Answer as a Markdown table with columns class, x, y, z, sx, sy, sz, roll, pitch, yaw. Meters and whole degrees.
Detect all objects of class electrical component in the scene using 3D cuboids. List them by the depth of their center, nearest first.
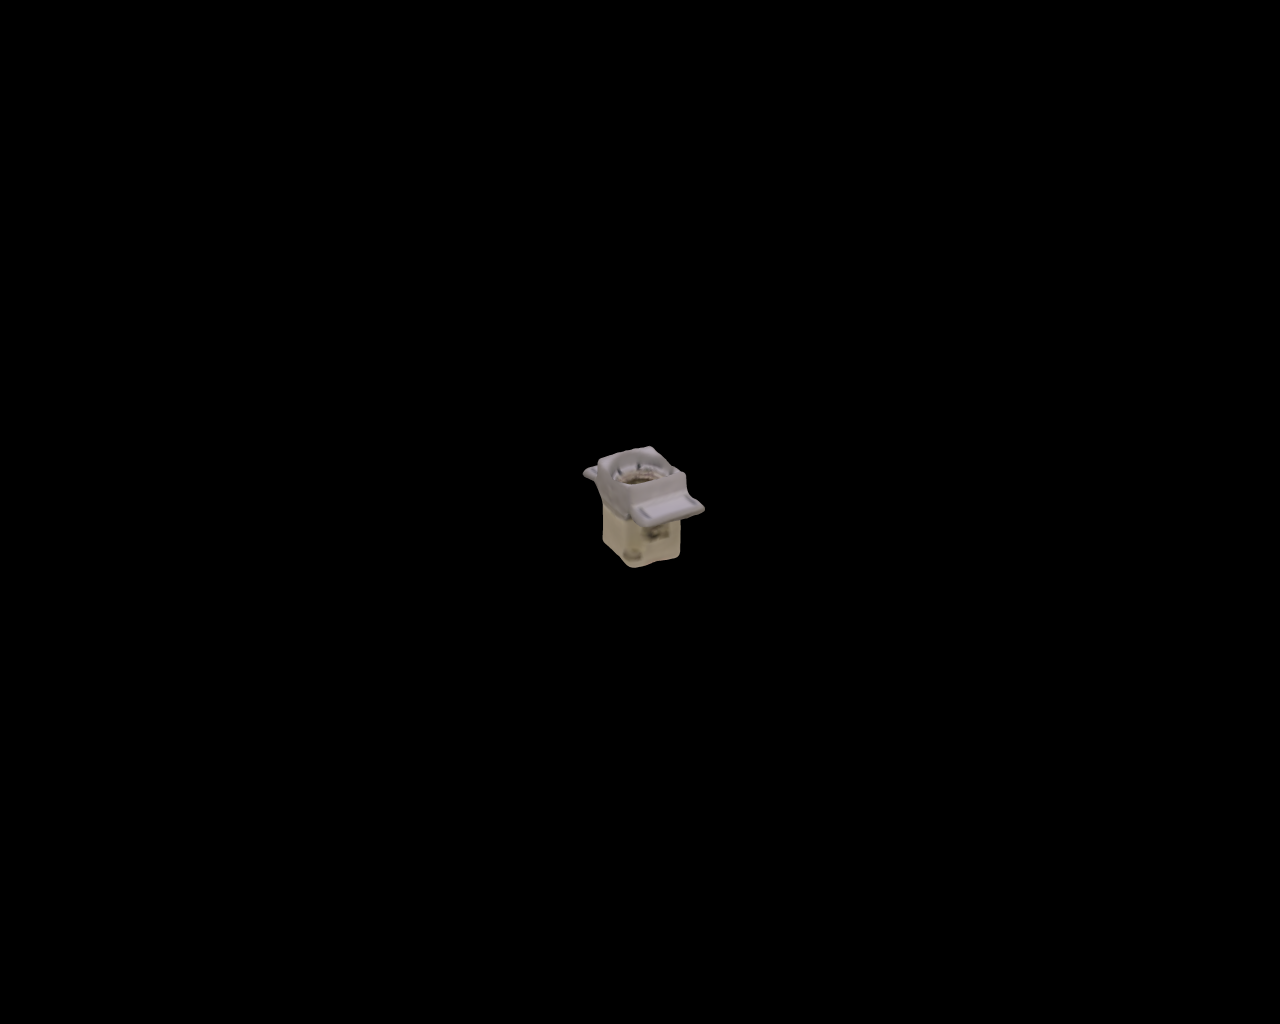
| class | x | y | z | sx | sy | sz | roll | pitch | yaw |
| --- | --- | --- | --- | --- | --- | --- | --- | --- | --- |
| electrical component | 0.001 | -0.003 | 0.650 | 0.042 | 0.063 | 0.081 | -14 | 32 | -24 |
